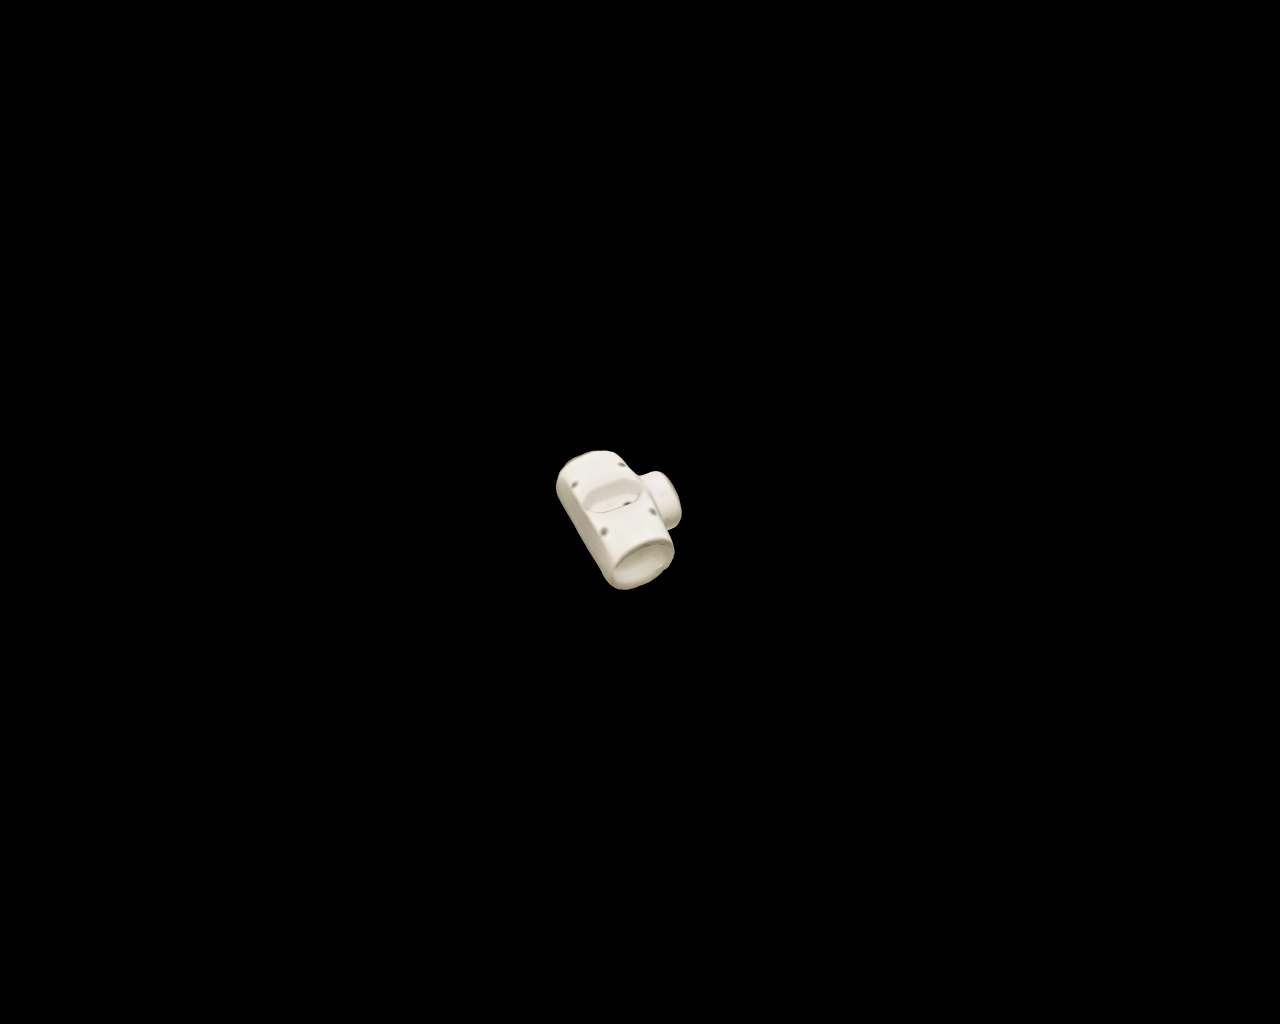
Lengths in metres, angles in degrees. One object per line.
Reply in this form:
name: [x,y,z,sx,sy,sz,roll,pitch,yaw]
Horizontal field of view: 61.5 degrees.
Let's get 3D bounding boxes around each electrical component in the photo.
electrical component: [0.001,-0.003,0.650,0.079,0.077,0.043,-21,-36,-16]
